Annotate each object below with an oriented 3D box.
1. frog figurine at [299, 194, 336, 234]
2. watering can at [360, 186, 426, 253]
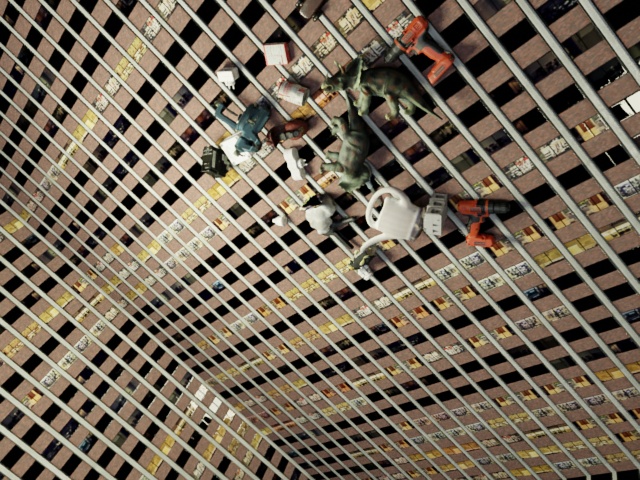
[{"bbox_3d":[0.006,-0.107,2.126,0.136,0.157,0.126,-22,36,20],"label":"frog figurine"},{"bbox_3d":[0.279,-0.054,1.985,0.225,0.339,0.106,20,41,9],"label":"watering can"}]
